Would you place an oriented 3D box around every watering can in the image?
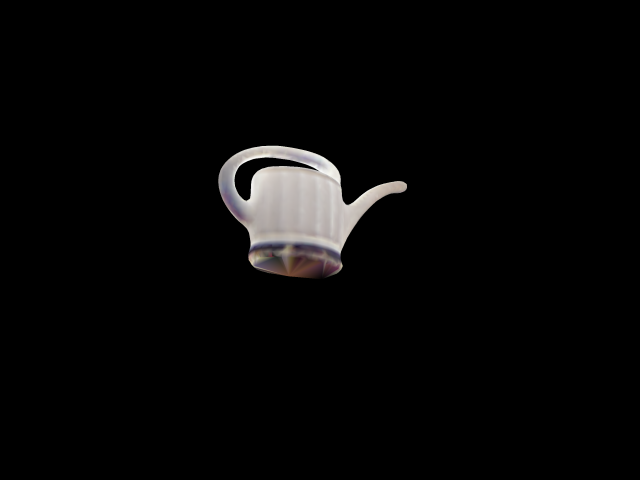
[{"bbox_3d":[0.003,-0.043,0.850,0.347,0.228,0.102,9,-23,-22],"label":"watering can"}]
